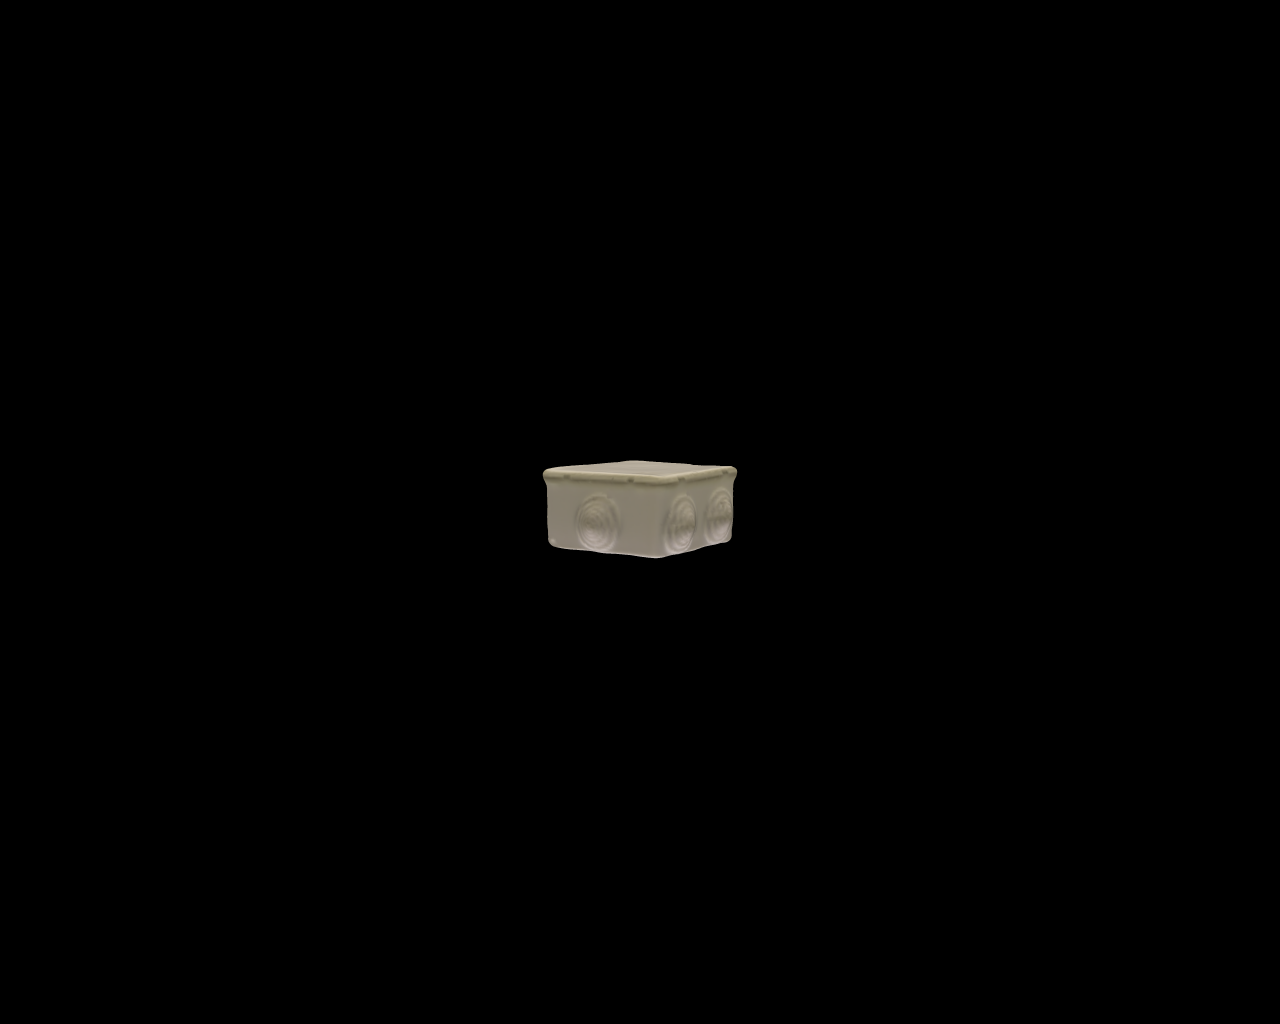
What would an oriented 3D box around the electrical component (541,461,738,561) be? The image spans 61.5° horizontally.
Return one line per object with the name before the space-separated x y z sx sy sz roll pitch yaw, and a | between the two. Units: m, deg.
electrical component | 0.001 -0.003 0.650 0.100 0.048 0.100 5 9 35
